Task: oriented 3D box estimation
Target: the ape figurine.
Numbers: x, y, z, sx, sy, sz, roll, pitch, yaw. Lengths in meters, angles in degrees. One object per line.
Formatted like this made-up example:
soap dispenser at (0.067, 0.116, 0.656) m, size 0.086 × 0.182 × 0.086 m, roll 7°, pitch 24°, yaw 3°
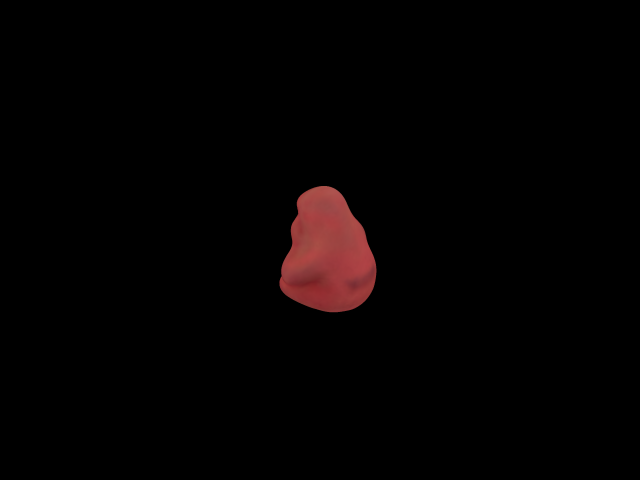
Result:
ape figurine at (0.004, 0.001, 0.400) m, size 0.078 × 0.092 × 0.076 m, roll -30°, pitch 49°, yaw -31°
